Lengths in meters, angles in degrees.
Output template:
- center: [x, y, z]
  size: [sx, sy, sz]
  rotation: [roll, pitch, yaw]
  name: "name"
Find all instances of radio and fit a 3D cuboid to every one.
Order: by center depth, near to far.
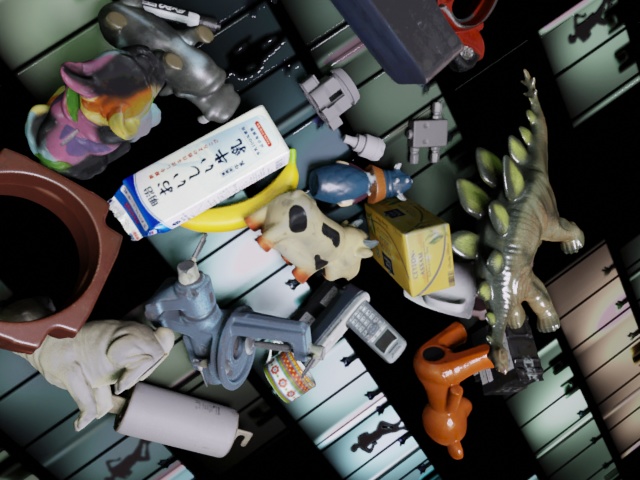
- center: [0.078, -0.307, 0.690]
  size: [0.073, 0.131, 0.229]
  rotation: [-45, 114, 2]
  name: "radio"

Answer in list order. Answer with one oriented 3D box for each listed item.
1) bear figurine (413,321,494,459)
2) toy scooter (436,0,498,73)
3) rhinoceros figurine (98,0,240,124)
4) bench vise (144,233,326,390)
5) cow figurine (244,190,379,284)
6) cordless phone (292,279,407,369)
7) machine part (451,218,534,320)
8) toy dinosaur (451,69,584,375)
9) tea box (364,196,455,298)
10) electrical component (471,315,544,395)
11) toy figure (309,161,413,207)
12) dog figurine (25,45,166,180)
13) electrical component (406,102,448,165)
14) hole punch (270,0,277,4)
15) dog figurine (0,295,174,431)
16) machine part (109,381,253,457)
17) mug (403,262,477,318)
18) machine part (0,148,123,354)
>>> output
- center: [0.230, 0.262, 0.922]
  size: [0.132, 0.120, 0.195]
  rotation: [-25, 114, -12]
  name: "bear figurine"
- center: [0.193, -0.341, 0.748]
  size: [0.135, 0.075, 0.183]
  rotation: [-47, 117, 0]
  name: "toy scooter"
- center: [-0.180, -0.215, 0.651]
  size: [0.190, 0.112, 0.073]
  rotation: [36, 64, -21]
  name: "rhinoceros figurine"
- center: [-0.111, 0.121, 0.747]
  size: [0.241, 0.129, 0.223]
  rotation: [6, 116, 16]
  name: "bench vise"
- center: [-0.002, -0.002, 0.776]
  size: [0.127, 0.086, 0.194]
  rotation: [-39, 134, 7]
  name: "cow figurine"
- center: [0.048, 0.162, 0.851]
  size: [0.146, 0.089, 0.184]
  rotation: [-50, 120, -8]
  name: "cordless phone"
- center: [0.267, 0.047, 0.900]
  size: [0.179, 0.056, 0.179]
  rotation: [-5, 108, -15]
  name: "machine part"
- center: [0.286, -0.038, 0.771]
  size: [0.198, 0.105, 0.471]
  rotation: [38, 58, -29]
  name: "toy dinosaur"
- center: [0.125, 0.002, 0.779]
  size: [0.068, 0.170, 0.098]
  rotation: [-14, 109, -10]
  name: "tea box"
- center: [0.312, 0.201, 0.920]
  size: [0.058, 0.134, 0.115]
  rotation: [6, 62, -16]
  name: "electrical component"
- center: [0.062, -0.085, 0.795]
  size: [0.154, 0.058, 0.064]
  rotation: [-2, 111, -21]
  name: "toy figure"
- center: [-0.253, -0.137, 0.594]
  size: [0.191, 0.219, 0.108]
  rotation: [-40, 110, -3]
  name: "dog figurine"
- center: [0.163, -0.163, 0.820]
  size: [0.063, 0.021, 0.093]
  rotation: [-4, 108, -16]
  name: "electrical component"
- center: [-0.104, -0.365, 0.651]
  size: [0.116, 0.092, 0.142]
  rotation: [-13, 110, -45]
  name: "hole punch"
- center: [-0.309, 0.123, 0.705]
  size: [0.172, 0.121, 0.190]
  rotation: [-40, 87, -18]
  name: "dog figurine"
- center: [-0.213, 0.269, 0.807]
  size: [0.243, 0.079, 0.079]
  rotation: [24, 98, -21]
  name: "machine part"
- center: [0.180, 0.076, 0.812]
  size: [0.107, 0.109, 0.080]
  rotation: [10, 119, 15]
  name: "mug"
- center: [-0.354, 0.016, 0.621]
  size: [0.201, 0.087, 0.201]
  rotation: [31, 59, -29]
  name: "machine part"
